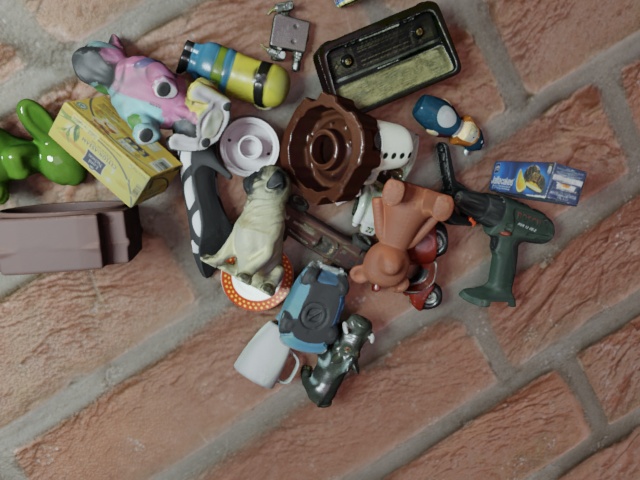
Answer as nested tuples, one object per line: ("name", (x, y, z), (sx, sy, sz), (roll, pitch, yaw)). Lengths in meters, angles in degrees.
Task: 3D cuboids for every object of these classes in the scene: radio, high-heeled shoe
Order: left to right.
("high-heeled shoe", (-0.213, -0.062, 0.920), (0.086, 0.145, 0.248), (-19, 137, -48))
("radio", (0.109, -0.302, 0.914), (0.230, 0.073, 0.131), (-24, 104, -5))

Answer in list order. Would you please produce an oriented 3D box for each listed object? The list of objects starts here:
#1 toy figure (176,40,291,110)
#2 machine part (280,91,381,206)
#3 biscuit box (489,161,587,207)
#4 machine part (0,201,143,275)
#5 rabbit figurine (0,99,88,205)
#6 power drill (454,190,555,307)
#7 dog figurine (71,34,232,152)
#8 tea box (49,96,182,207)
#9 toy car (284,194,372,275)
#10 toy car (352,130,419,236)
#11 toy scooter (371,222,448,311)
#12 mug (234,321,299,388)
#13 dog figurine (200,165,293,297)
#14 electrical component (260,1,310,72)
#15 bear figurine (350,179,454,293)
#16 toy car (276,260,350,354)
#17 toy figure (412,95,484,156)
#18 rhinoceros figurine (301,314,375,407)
("toy figure", (-0.138, -0.265, 0.869), (0.180, 0.089, 0.082), (18, 105, -16))
("machine part", (0.014, -0.144, 0.861), (0.056, 0.180, 0.179), (-6, 106, -48))
("biscuit box", (0.369, -0.101, 0.934), (0.063, 0.203, 0.059), (13, 96, -11))
("machine part", (-0.383, -0.010, 0.819), (0.201, 0.201, 0.087), (-5, 100, -9))
("rabbit figurine", (-0.458, -0.135, 0.844), (0.170, 0.121, 0.159), (0, 95, -29))
("power drill", (0.323, 0.018, 1.005), (0.232, 0.086, 0.207), (5, 97, -25))
("dog figurine", (-0.263, -0.232, 0.820), (0.191, 0.219, 0.108), (0, 124, -49))
("tea box", (-0.314, -0.139, 0.832), (0.169, 0.098, 0.068), (42, 117, 1))
("toy car", (-0.002, -0.003, 0.955), (0.202, 0.053, 0.089), (31, 118, -16))
("toy car", (0.117, -0.104, 0.964), (0.073, 0.056, 0.201), (17, 97, -13))
("toy scooter", (0.163, 0.047, 0.996), (0.135, 0.075, 0.183), (-2, 106, -9))
("mug", (-0.085, 0.210, 0.981), (0.109, 0.081, 0.107), (29, 86, -10))
("dog figurine", (-0.087, -0.015, 0.898), (0.121, 0.172, 0.190), (26, 81, 14))
("electrical component", (-0.057, -0.340, 0.891), (0.078, 0.045, 0.102), (15, 99, -12))
("bear figurine", (0.127, 0.000, 0.893), (0.120, 0.132, 0.195), (19, 98, -3))
("toy car", (-0.019, 0.112, 0.959), (0.109, 0.103, 0.161), (16, 93, -21))
("toy figure", (0.238, -0.204, 0.967), (0.154, 0.058, 0.064), (26, 118, -16))
("rhinoceros figurine", (0.030, 0.216, 0.987), (0.073, 0.112, 0.190), (27, 104, -12))
